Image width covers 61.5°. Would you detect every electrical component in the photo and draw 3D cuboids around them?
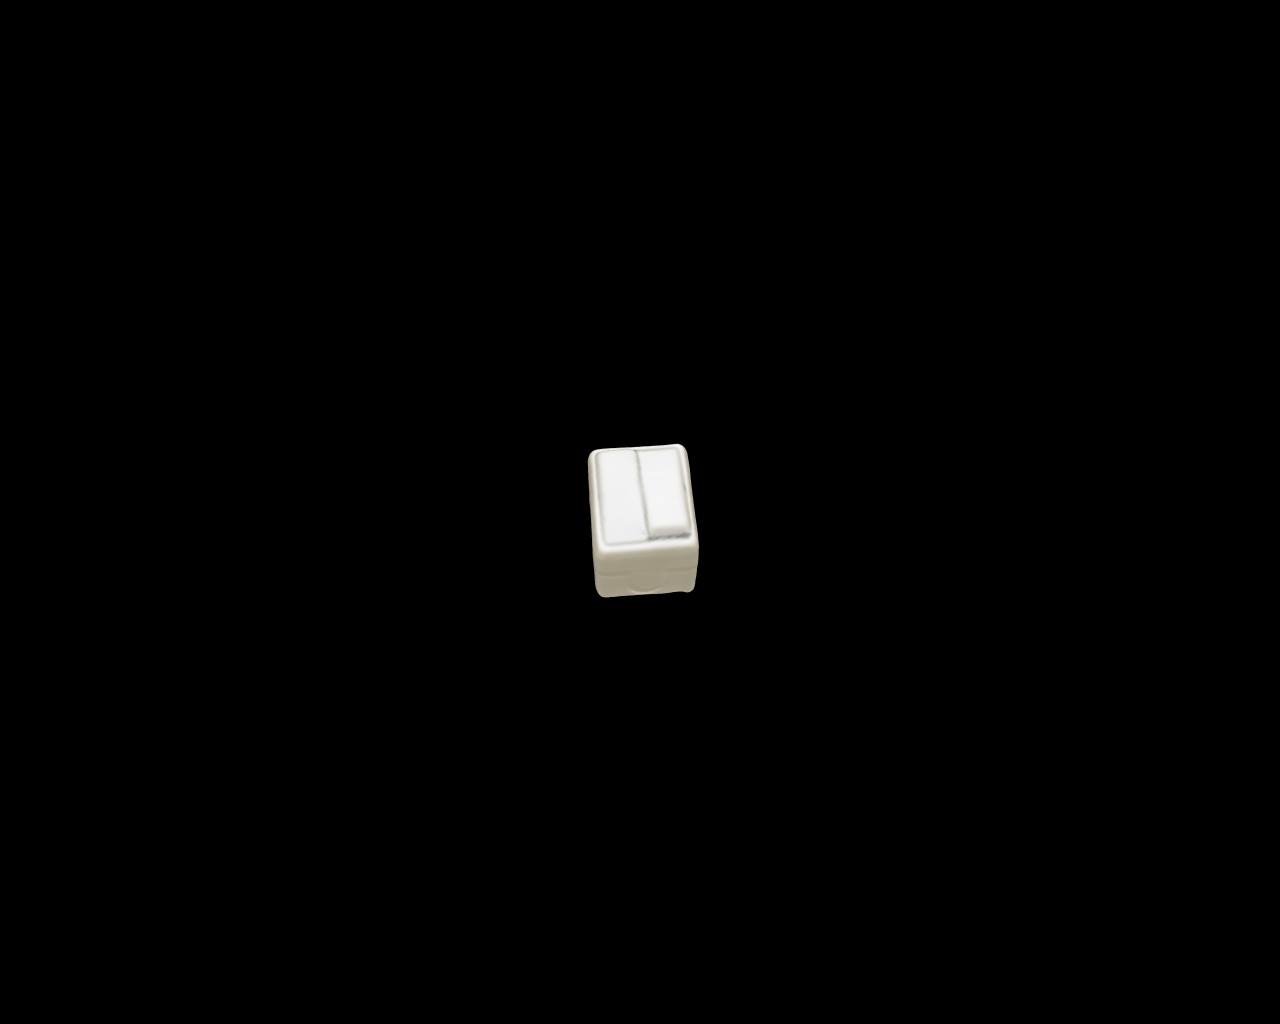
[{"bbox_3d":[0.001,-0.003,0.650,0.062,0.096,0.061,-3,-36,-2],"label":"electrical component"}]
